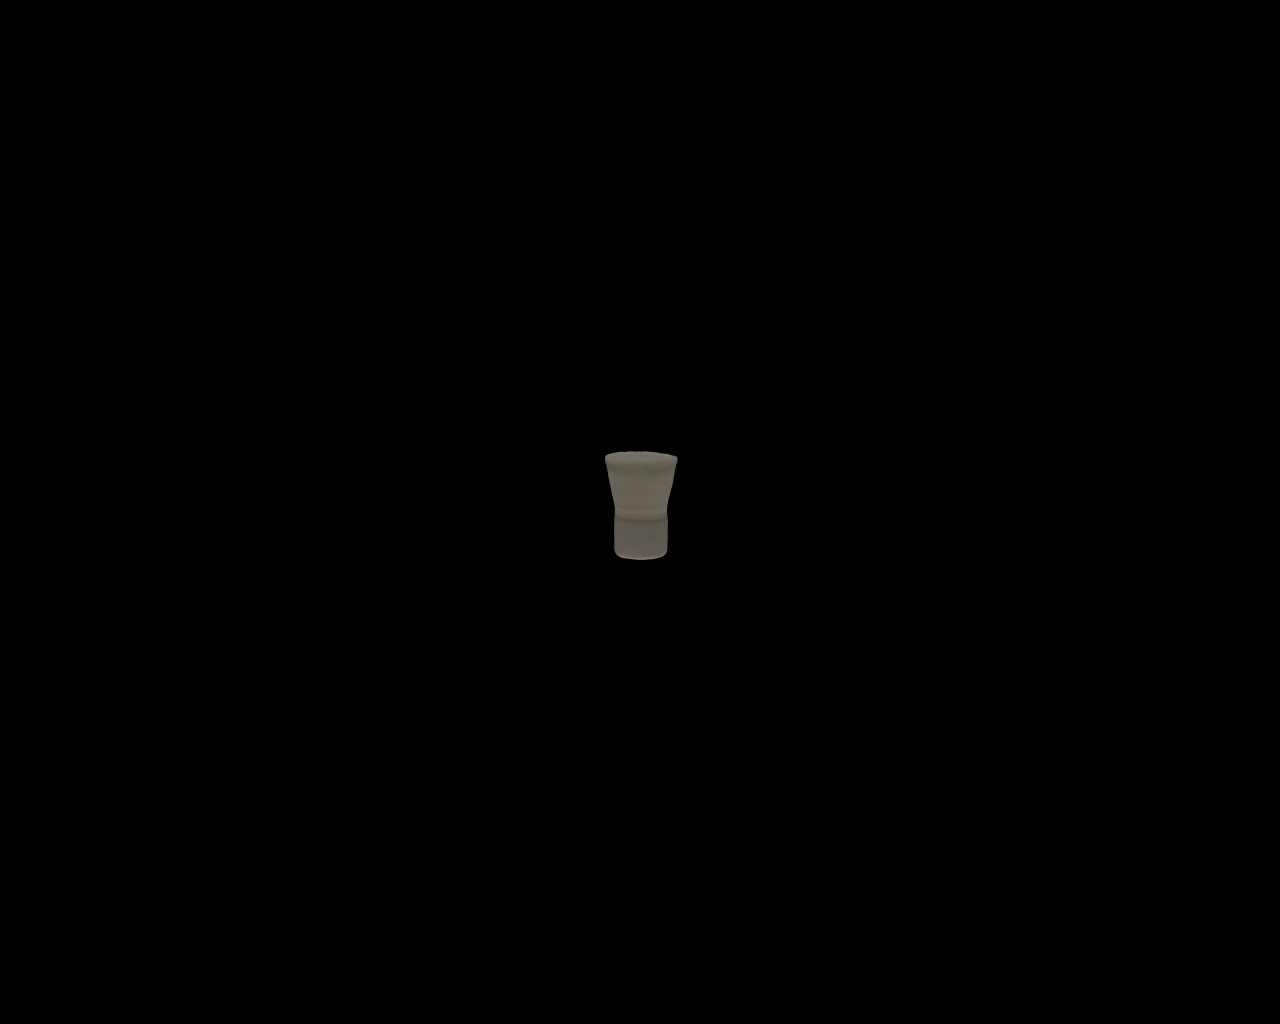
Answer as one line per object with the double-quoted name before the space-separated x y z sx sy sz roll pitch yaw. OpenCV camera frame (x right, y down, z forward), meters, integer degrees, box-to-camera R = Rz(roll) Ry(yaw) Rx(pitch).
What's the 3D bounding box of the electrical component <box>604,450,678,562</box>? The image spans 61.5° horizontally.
"electrical component" 0.001 -0.003 0.650 0.044 0.065 0.044 0 10 0
